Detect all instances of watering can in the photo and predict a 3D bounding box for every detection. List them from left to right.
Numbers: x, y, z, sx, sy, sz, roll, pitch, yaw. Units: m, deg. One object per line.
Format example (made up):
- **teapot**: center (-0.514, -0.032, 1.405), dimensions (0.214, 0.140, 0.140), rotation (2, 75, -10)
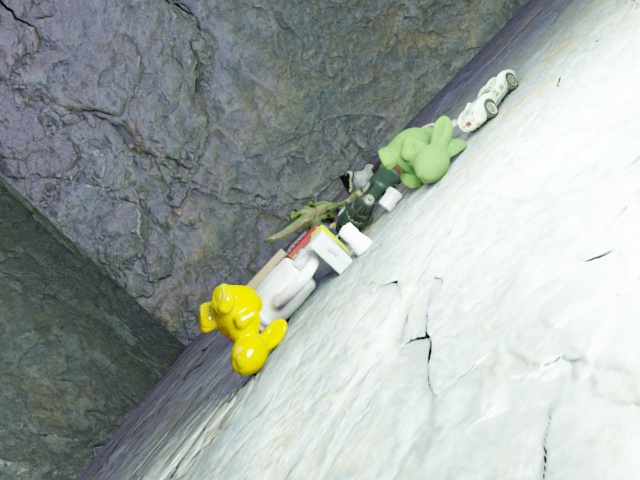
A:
- **watering can**: center (-0.084, 0.110, 1.230), dimensions (0.225, 0.104, 0.348), rotation (-47, 6, -2)

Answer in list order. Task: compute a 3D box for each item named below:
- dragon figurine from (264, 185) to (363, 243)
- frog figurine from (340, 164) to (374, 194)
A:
- **dragon figurine**: center (0.006, -0.094, 1.864), dimensions (0.416, 0.122, 0.240), rotation (-34, 8, -34)
- **frog figurine**: center (0.178, -0.239, 2.060), dimensions (0.160, 0.124, 0.135), rotation (-9, -20, -20)
